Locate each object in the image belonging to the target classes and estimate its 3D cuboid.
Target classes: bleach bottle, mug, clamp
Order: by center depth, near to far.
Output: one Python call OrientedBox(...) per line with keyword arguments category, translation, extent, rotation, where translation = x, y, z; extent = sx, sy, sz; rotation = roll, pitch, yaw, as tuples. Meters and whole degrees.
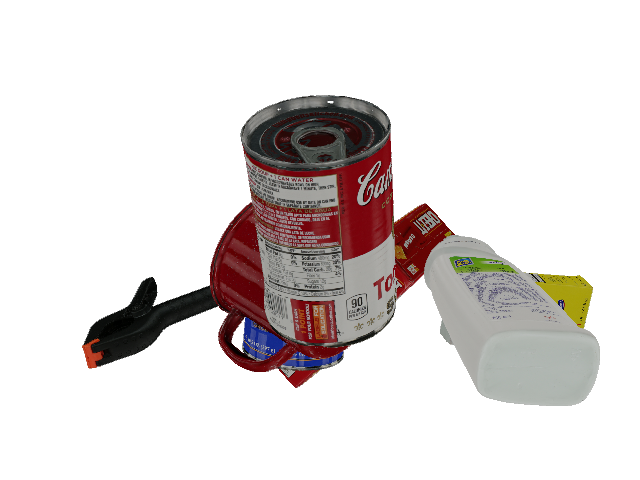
OrientedBox(category="mug", translation=(-0.019, 0.035, 0.702), extent=(0.082, 0.117, 0.093), rotation=(30, -14, 34))
OrientedBox(category="bleach bottle", translation=(0.154, 0.054, 0.942), extent=(0.102, 0.068, 0.251), rotation=(5, 21, -9))
OrientedBox(category="clamp", translation=(-0.186, 0.086, 1.169), extent=(0.120, 0.039, 0.171), rotation=(-6, 24, 31))

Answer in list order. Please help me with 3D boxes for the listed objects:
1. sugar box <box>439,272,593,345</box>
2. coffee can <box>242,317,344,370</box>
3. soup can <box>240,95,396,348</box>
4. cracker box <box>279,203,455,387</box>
OrientedBox(category="sugar box", translation=(0.245, 0.087, 1.338), extent=(0.176, 0.093, 0.048), rotation=(3, 19, -14))
OrientedBox(category="coffee can", translation=(-0.021, 0.043, 1.040), extent=(0.103, 0.140, 0.103), rotation=(5, 16, -2))
OrientedBox(category="soup can", translation=(0.001, -0.008, 0.506), extent=(0.068, 0.102, 0.068), rotation=(-4, 32, 2))
OrientedBox(category="cracker box", translation=(0.047, 0.062, 1.259), extent=(0.214, 0.072, 0.164), rotation=(-45, -5, 30))
